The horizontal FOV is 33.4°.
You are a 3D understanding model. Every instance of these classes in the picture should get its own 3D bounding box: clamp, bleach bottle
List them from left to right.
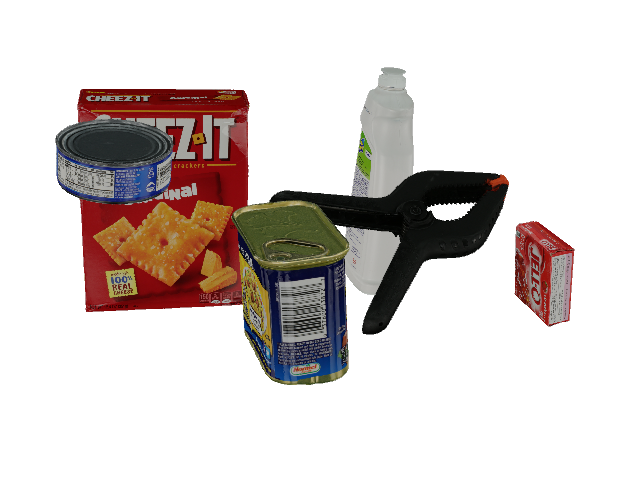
[{"bbox_3d":[0.073,-0.070,1.226,0.068,0.251,0.103,-2,23,-18],"label":"bleach bottle"},{"bbox_3d":[0.080,-0.005,0.917,0.209,0.165,0.036,-15,-38,-19],"label":"clamp"}]

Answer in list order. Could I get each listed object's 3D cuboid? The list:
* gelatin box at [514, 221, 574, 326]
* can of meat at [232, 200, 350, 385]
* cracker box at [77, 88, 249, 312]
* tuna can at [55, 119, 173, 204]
[{"bbox_3d":[0.234,0.034,1.125,0.030,0.089,0.073,-12,29,-15],"label":"gelatin box"},{"bbox_3d":[-0.018,0.031,0.662,0.057,0.084,0.102,-8,22,-14],"label":"can of meat"},{"bbox_3d":[-0.154,-0.039,1.059,0.164,0.214,0.072,-1,21,-10],"label":"cracker box"},{"bbox_3d":[-0.153,-0.059,0.793,0.086,0.034,0.086,5,27,-3],"label":"tuna can"}]
